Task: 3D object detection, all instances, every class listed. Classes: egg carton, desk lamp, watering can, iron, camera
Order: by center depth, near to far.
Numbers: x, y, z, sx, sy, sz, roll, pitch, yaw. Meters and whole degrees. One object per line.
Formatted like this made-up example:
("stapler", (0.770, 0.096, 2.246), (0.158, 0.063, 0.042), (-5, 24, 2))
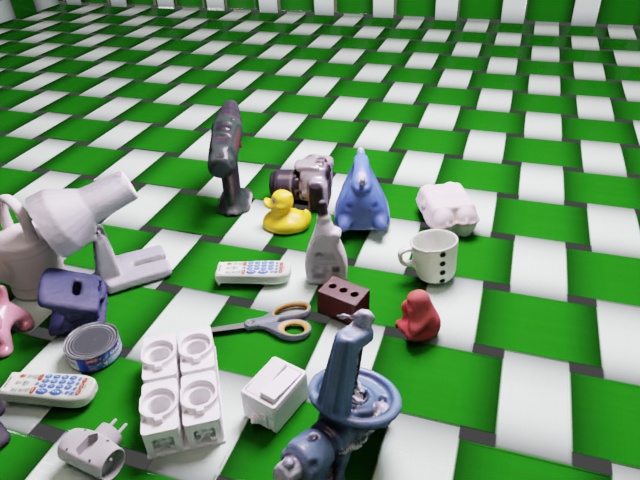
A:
("watering can", (-0.539, 0.010, 1.032), (0.100, 0.194, 0.173), (8, 36, 15))
("desk lamp", (-0.397, -0.015, 1.042), (0.203, 0.214, 0.117), (-17, 37, -20))
("egg carton", (0.262, -0.065, 1.197), (0.107, 0.069, 0.150), (-7, 35, -6))
("iron", (0.088, -0.124, 1.229), (0.118, 0.141, 0.258), (-1, 35, 2))
("camera", (-0.041, -0.142, 1.300), (0.136, 0.101, 0.143), (2, 35, 7))

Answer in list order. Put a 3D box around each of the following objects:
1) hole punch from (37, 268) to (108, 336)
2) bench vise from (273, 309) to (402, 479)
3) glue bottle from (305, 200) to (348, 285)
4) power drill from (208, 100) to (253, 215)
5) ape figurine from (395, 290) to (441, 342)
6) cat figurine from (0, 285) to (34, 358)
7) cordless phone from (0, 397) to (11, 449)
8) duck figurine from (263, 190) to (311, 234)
("hole punch", (-0.424, 0.097, 0.991), (0.101, 0.091, 0.108), (-11, 36, -11))
("bench vise", (0.030, 0.204, 0.694), (0.121, 0.220, 0.208), (10, 37, 18))
("glue bottle", (0.009, 0.004, 1.024), (0.078, 0.173, 0.037), (1, 35, 6))
("power drill", (-0.198, -0.173, 1.260), (0.075, 0.209, 0.229), (-3, 35, 0))
("ape figurine", (0.158, 0.117, 0.922), (0.076, 0.092, 0.078), (9, 36, 16))
("cat figurine", (-0.536, 0.128, 0.930), (0.067, 0.118, 0.128), (0, 35, 4))
("cordless phone", (-0.496, 0.222, 0.734), (0.094, 0.185, 0.148), (13, 38, 21))
("duck figurine", (-0.072, -0.064, 1.203), (0.104, 0.086, 0.077), (4, 35, 9))
